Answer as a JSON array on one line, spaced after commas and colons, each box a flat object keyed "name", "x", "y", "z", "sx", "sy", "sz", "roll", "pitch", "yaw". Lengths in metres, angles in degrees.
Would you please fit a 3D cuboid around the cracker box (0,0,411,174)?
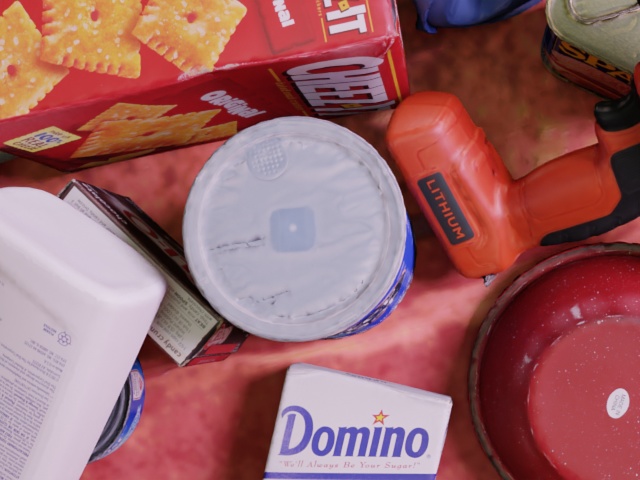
[{"name": "cracker box", "x": -0.064, "y": -0.092, "z": 0.553, "sx": 0.214, "sy": 0.164, "sz": 0.072, "roll": -10, "pitch": 86, "yaw": 7}]

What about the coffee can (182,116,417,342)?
[{"name": "coffee can", "x": -0.004, "y": 0.001, "z": 0.548, "sx": 0.103, "sy": 0.140, "sz": 0.103, "roll": -1, "pitch": 85, "yaw": 7}]

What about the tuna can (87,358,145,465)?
[{"name": "tuna can", "x": -0.145, "y": 0.088, "z": 0.613, "sx": 0.086, "sy": 0.033, "sz": 0.086, "roll": -1, "pitch": 85, "yaw": 7}]

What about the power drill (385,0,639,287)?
[{"name": "power drill", "x": 0.127, "y": -0.057, "z": 0.512, "sx": 0.188, "sy": 0.057, "sz": 0.184, "roll": -13, "pitch": 117, "yaw": 38}]

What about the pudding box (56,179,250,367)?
[{"name": "pudding box", "x": -0.092, "y": 0.020, "z": 0.584, "sx": 0.113, "sy": 0.090, "sz": 0.039, "roll": 40, "pitch": 91, "yaw": 9}]

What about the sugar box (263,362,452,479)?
[{"name": "sugar box", "x": 0.010, "y": 0.162, "z": 0.580, "sx": 0.093, "sy": 0.048, "sz": 0.176, "roll": 11, "pitch": 88, "yaw": 9}]

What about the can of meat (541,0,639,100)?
[{"name": "can of meat", "x": 0.168, "y": -0.104, "z": 0.563, "sx": 0.102, "sy": 0.084, "sz": 0.057, "roll": 29, "pitch": 90, "yaw": 9}]

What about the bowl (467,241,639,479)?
[{"name": "bowl", "x": 0.155, "y": 0.082, "z": 0.551, "sx": 0.162, "sy": 0.055, "sz": 0.162, "roll": 0, "pitch": 91, "yaw": 14}]

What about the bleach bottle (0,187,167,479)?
[{"name": "bleach bottle", "x": -0.170, "y": 0.105, "z": 0.541, "sx": 0.103, "sy": 0.068, "sz": 0.251, "roll": 33, "pitch": 109, "yaw": 15}]

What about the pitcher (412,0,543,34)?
[{"name": "pitcher", "x": 0.064, "y": -0.246, "z": 0.564, "sx": 0.149, "sy": 0.145, "sz": 0.243, "roll": -29, "pitch": 79, "yaw": 4}]
